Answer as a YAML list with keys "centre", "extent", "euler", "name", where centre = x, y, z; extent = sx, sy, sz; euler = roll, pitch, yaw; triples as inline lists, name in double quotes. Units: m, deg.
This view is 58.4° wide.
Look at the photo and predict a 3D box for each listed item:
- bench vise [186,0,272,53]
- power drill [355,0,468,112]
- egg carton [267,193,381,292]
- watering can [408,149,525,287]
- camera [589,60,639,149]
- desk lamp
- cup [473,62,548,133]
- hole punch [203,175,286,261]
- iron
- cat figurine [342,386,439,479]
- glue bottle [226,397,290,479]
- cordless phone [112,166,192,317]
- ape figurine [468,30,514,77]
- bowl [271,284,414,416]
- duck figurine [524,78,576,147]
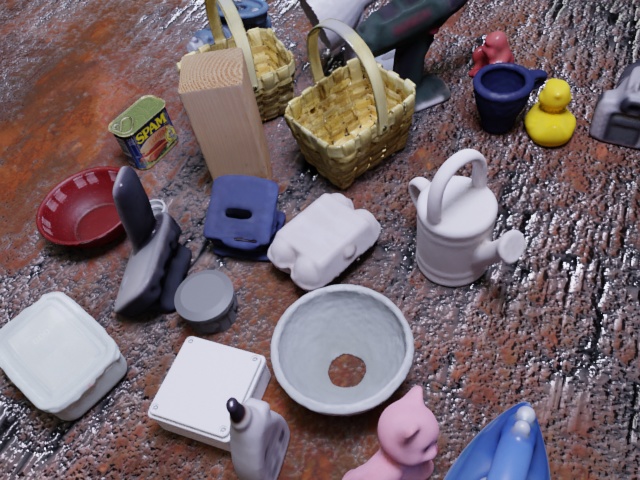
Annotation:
- centre: [-0.170, -0.430, 1.068]
  extent: [0.121, 0.220, 0.207]
  euler: [7, 54, 15]
  name: "bench vise"
- centre: [0.168, -0.320, 0.936]
  extent: [0.230, 0.209, 0.075]
  euler: [-23, 52, -9]
  name: "power drill"
- centre: [0.007, 0.003, 0.801]
  extent: [0.107, 0.069, 0.150]
  euler: [35, 65, 30]
  name: "egg carton"
- centre: [0.178, -0.031, 0.720]
  extent: [0.172, 0.194, 0.101]
  euler: [22, 59, 24]
  name: "watering can"
- centre: [0.503, -0.217, 0.872]
  extent: [0.142, 0.101, 0.137]
  euler: [18, 57, 21]
  name: "camera"
- centre: [0.069, -0.378, 0.993]
  extent: [0.203, 0.214, 0.117]
  euler: [-23, 52, -9]
  name: "desk lamp"
- centre: [0.299, -0.223, 0.913]
  extent: [0.118, 0.095, 0.091]
  euler: [-16, 52, -3]
  name: "cup"
- centre: [-0.109, -0.032, 0.833]
  extent: [0.108, 0.091, 0.101]
  euler: [6, 54, 14]
  name: "hole punch"
- centre: [0.169, 0.244, 0.543]
  extent: [0.118, 0.142, 0.258]
  euler: [18, 57, 21]
  name: "iron"
- centre: [0.076, 0.219, 0.592]
  extent: [0.128, 0.118, 0.067]
  euler: [-39, 57, -20]
  name: "cat figurine"
- centre: [-0.070, 0.201, 0.594]
  extent: [0.037, 0.173, 0.078]
  euler: [10, 55, 17]
  name: "glue bottle"
- centre: [-0.249, 0.005, 0.767]
  extent: [0.094, 0.185, 0.147]
  euler: [-4, 52, 6]
  name: "cordless phone"
- centre: [0.300, -0.319, 0.989]
  extent: [0.076, 0.092, 0.078]
  euler: [-5, 52, 6]
  name: "ape figurine"
- centre: [0.028, 0.141, 0.688]
  extent: [0.167, 0.075, 0.167]
  euler: [-4, 52, 6]
  name: "bowl"
- centre: [0.364, -0.206, 0.895]
  extent: [0.077, 0.086, 0.104]
  euler: [4, 53, 12]
  name: "duck figurine"
